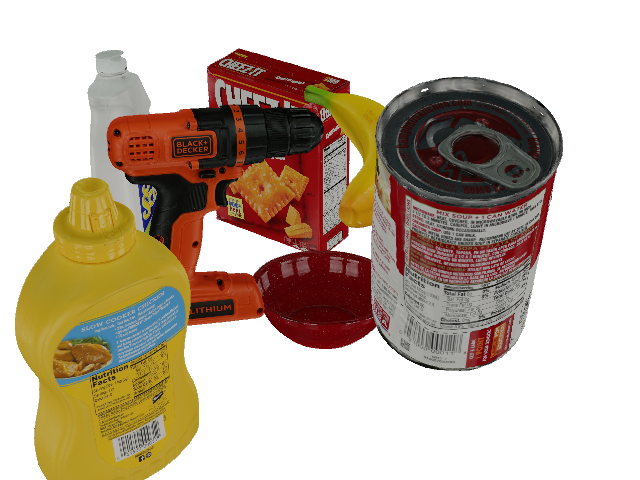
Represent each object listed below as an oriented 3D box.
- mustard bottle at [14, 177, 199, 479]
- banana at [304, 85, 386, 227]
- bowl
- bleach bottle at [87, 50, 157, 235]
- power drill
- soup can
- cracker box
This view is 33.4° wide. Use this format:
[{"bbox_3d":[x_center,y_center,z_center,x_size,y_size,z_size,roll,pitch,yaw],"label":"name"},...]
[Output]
[{"bbox_3d":[-0.116,0.050,0.579,0.096,0.192,0.058,-23,44,-30],"label":"mustard bottle"},{"bbox_3d":[0.033,-0.056,0.725,0.069,0.037,0.198,-3,29,-7],"label":"banana"},{"bbox_3d":[0.004,0.071,1.161,0.162,0.055,0.162,1,28,-1],"label":"bowl"},{"bbox_3d":[-0.207,-0.072,1.125,0.068,0.251,0.102,3,26,16],"label":"bleach bottle"},{"bbox_3d":[-0.087,-0.024,0.919,0.184,0.188,0.057,-5,19,-14],"label":"power drill"},{"bbox_3d":[0.054,-0.003,0.422,0.068,0.068,0.102,0,-43,1],"label":"soup can"},{"bbox_3d":[-0.050,-0.102,1.275,0.164,0.214,0.072,21,40,28],"label":"cracker box"}]
